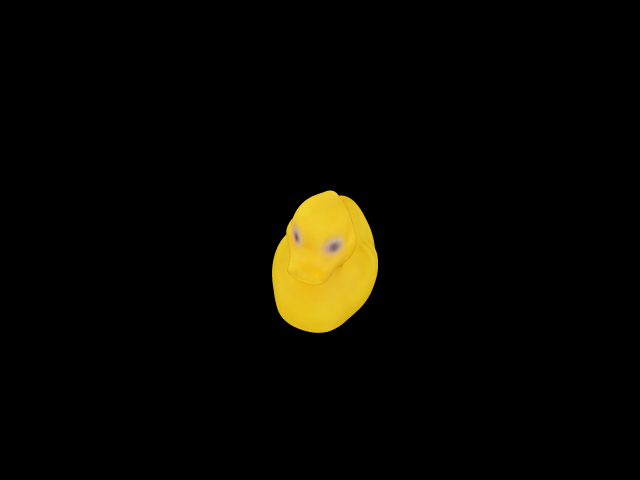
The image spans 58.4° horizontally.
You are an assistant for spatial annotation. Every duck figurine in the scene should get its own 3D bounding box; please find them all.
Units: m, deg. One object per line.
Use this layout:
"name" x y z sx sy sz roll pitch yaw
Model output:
"duck figurine" 0.004 0.001 0.400 0.077 0.086 0.104 15 54 12
